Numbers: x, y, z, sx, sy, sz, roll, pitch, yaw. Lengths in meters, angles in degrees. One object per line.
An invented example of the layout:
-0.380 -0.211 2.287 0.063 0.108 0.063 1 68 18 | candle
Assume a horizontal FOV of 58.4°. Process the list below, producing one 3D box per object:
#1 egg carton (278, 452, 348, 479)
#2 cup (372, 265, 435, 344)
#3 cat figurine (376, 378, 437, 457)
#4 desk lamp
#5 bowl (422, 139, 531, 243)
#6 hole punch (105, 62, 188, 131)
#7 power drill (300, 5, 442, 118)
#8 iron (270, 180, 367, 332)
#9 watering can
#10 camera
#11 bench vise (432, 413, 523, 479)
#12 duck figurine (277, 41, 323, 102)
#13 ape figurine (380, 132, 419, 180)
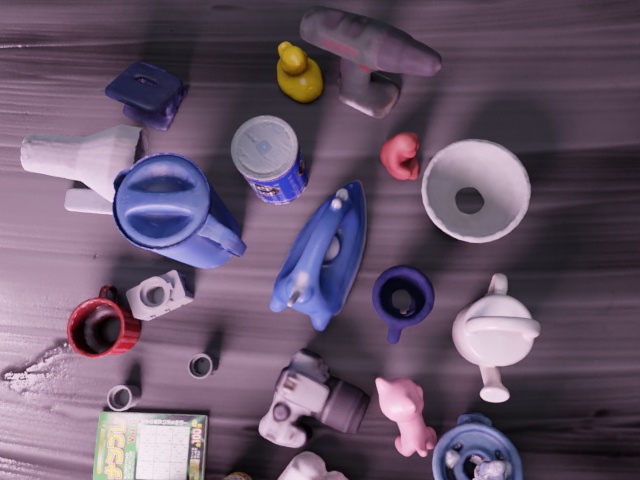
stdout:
-0.027 0.396 0.844 0.107 0.069 0.150 32 83 11 | egg carton
0.123 0.103 0.879 0.091 0.095 0.118 12 79 8 | cup
0.127 0.254 0.835 0.067 0.118 0.128 -21 77 1 | cat figurine
-0.350 -0.107 0.906 0.203 0.213 0.118 3 78 6 | desk lamp
0.244 -0.071 0.915 0.167 0.075 0.167 -1 78 5 | bowl
-0.302 -0.261 0.997 0.108 0.091 0.101 23 81 10 | hole punch
0.080 -0.278 0.905 0.229 0.208 0.076 28 82 10 | power drill
0.008 0.003 0.887 0.118 0.141 0.258 21 81 9 | iron
0.252 0.136 0.809 0.101 0.194 0.173 -15 77 2 | watering can
-0.004 0.251 0.856 0.136 0.101 0.143 23 81 10 | camera
0.217 0.343 0.755 0.121 0.220 0.207 -8 77 4 | bench vise
-0.038 -0.293 0.982 0.077 0.086 0.104 -32 77 -2 | duck figurine
0.136 -0.145 0.932 0.076 0.092 0.078 33 83 11 | ape figurine
